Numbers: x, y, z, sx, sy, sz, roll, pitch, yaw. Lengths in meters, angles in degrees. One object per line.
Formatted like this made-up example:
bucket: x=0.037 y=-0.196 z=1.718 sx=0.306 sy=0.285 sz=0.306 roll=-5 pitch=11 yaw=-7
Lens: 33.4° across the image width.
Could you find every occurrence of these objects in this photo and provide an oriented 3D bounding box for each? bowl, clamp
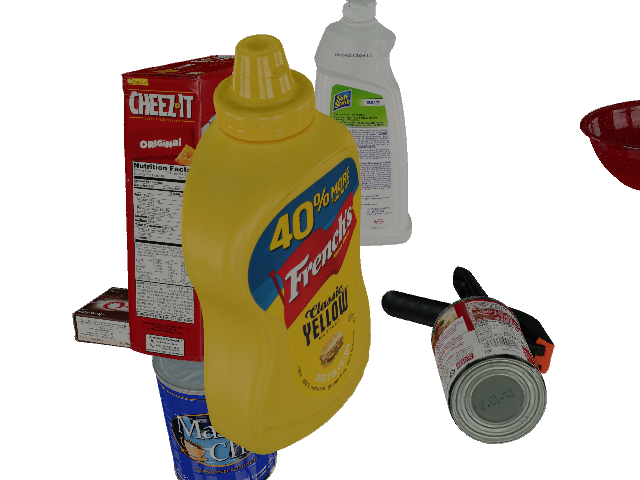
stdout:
bowl: x=0.319 y=-0.083 z=0.974 sx=0.162 sy=0.055 sz=0.162 roll=-5 pitch=23 yaw=2
clamp: x=0.158 y=0.073 z=1.035 sx=0.172 sy=0.039 sz=0.120 roll=27 pitch=38 yaw=31

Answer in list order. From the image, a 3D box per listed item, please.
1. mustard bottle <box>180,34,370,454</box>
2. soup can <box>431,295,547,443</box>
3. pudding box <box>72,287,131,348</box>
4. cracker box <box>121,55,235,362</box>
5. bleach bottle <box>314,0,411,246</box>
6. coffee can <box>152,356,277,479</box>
mustard bottle: x=-0.018 y=-0.001 z=0.473 sx=0.058 sy=0.192 sz=0.096 roll=23 pitch=45 yaw=32
soup can: x=0.118 y=0.089 z=0.754 sx=0.068 sy=0.068 sz=0.102 roll=0 pitch=19 yaw=-1
pudding box: x=-0.207 y=0.088 z=1.198 sx=0.114 sy=0.039 sz=0.090 roll=3 pitch=17 yaw=18
cracker box: x=-0.092 y=-0.033 z=0.843 sx=0.072 sy=0.214 sz=0.164 roll=5 pitch=15 yaw=17
bleach bottle: x=0.044 y=-0.117 z=1.049 sx=0.102 sy=0.251 sz=0.068 roll=-2 pitch=31 yaw=-3
coffee can: x=-0.098 y=0.158 z=1.009 sx=0.103 sy=0.140 sz=0.103 roll=-3 pitch=35 yaw=2
